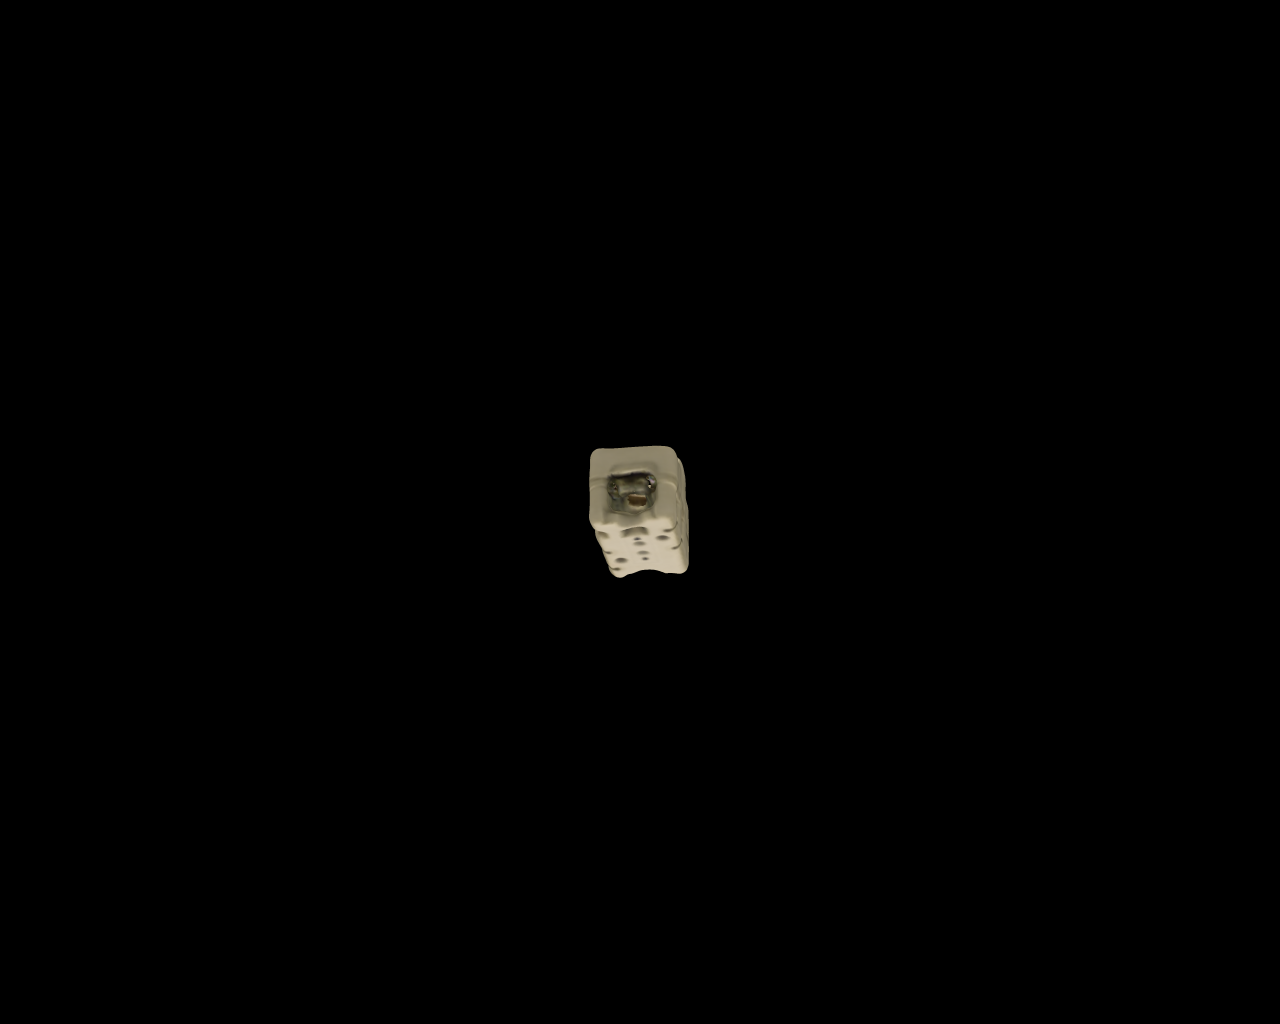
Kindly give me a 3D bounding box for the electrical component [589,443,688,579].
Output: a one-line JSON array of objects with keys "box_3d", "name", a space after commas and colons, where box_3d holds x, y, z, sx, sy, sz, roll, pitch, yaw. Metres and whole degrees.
[{"box_3d": [0.001, -0.003, 0.650, 0.050, 0.056, 0.089, -3, -26, 7], "name": "electrical component"}]
